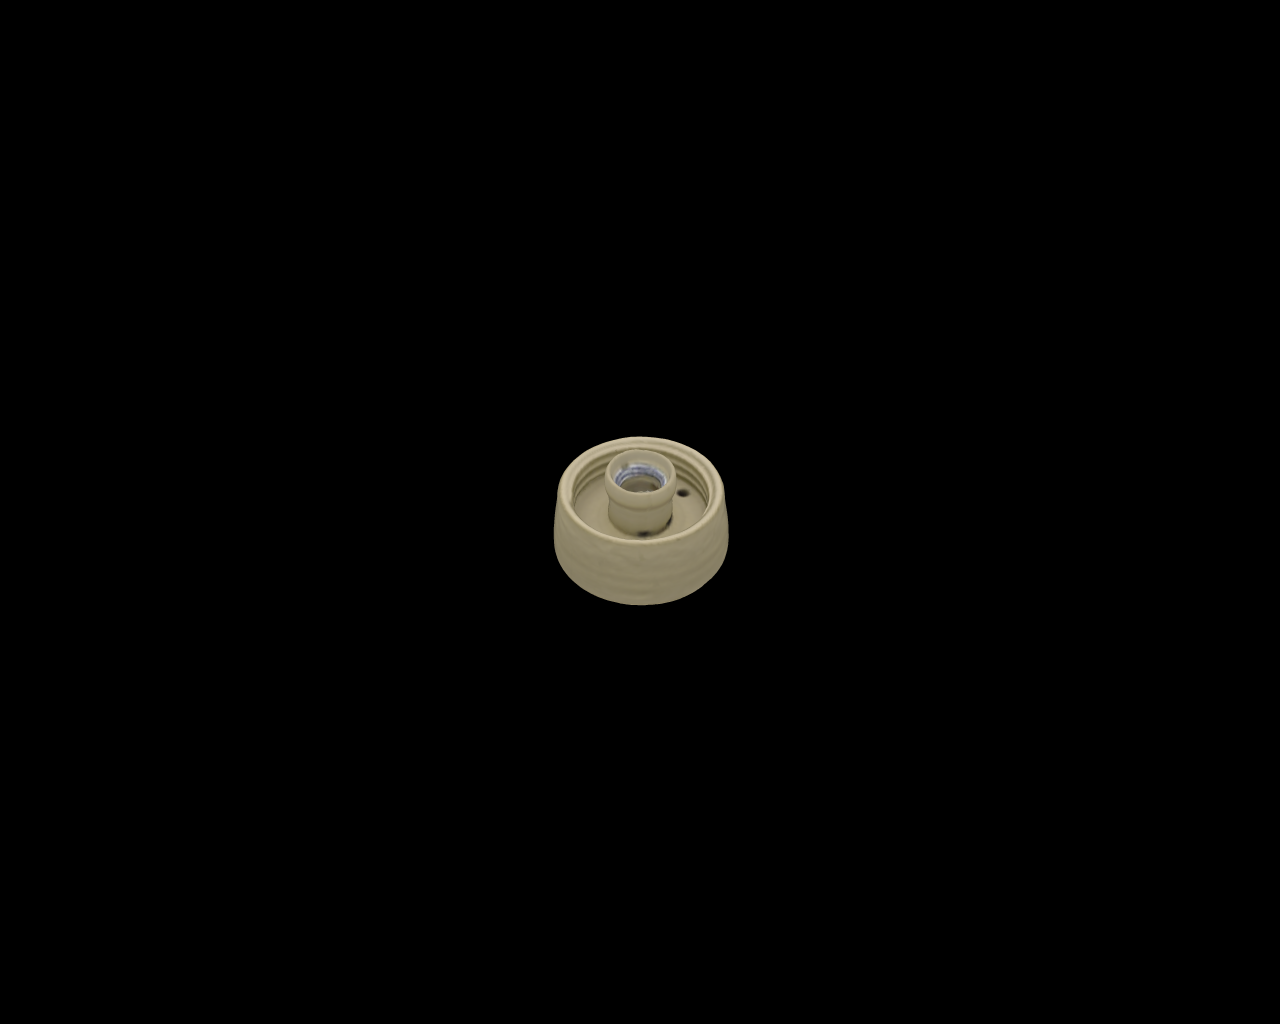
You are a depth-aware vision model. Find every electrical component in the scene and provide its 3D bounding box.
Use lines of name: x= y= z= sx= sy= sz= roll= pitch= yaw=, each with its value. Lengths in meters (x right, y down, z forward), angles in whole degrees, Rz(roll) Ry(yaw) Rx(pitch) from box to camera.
electrical component: x=0.001 y=-0.003 z=0.650 sx=0.108 sy=0.060 sz=0.108 roll=0 pitch=43 yaw=0
